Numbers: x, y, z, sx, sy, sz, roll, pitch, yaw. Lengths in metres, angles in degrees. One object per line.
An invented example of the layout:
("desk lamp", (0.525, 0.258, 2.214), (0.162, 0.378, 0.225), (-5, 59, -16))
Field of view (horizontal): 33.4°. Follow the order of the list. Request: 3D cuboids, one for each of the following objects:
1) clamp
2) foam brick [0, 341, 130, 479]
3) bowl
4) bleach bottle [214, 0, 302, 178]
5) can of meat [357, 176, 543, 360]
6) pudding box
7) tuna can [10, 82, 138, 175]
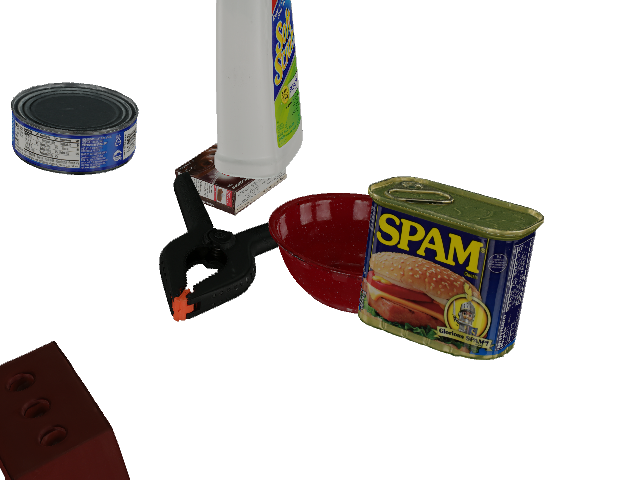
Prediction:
("clamp", (-0.110, 0.003, 1.067), (0.165, 0.036, 0.209), (19, 39, 15))
("foam brick", (-0.137, 0.101, 0.537), (0.053, 0.051, 0.078), (-25, 42, -23))
("bowl", (0.034, 0.016, 0.897), (0.162, 0.055, 0.162), (6, 25, -3))
("bleach bottle", (-0.059, -0.187, 0.936), (0.068, 0.251, 0.102), (8, 31, 16))
("can of meat", (0.074, 0.016, 0.636), (0.102, 0.084, 0.057), (18, 23, 30))
("pudding box", (-0.107, -0.080, 1.293), (0.090, 0.039, 0.113), (19, 39, 26))
("tuna can", (-0.170, -0.078, 0.740), (0.086, 0.034, 0.086), (7, 29, -4))
